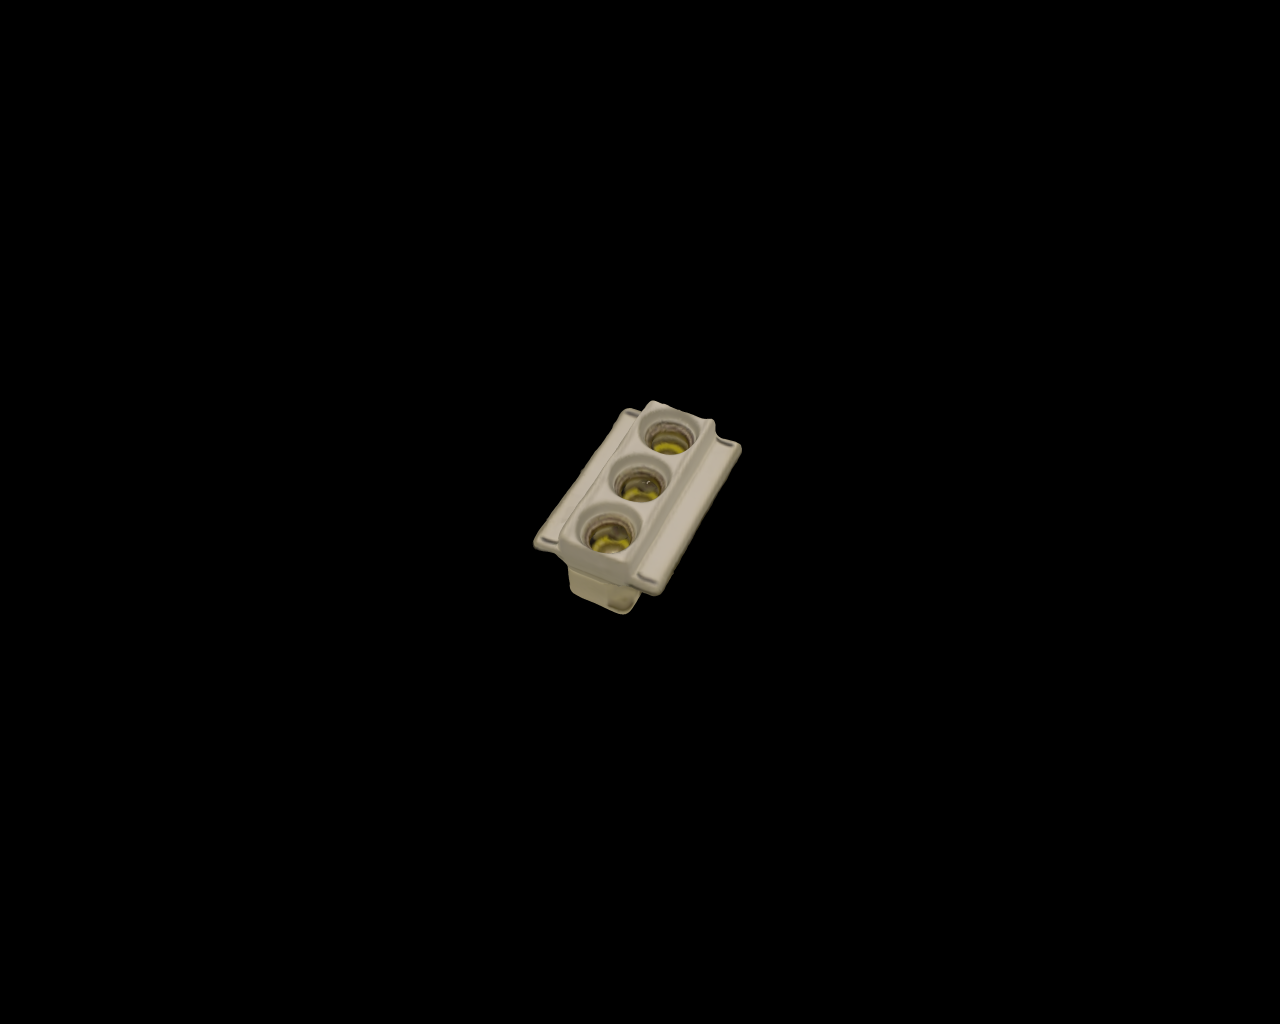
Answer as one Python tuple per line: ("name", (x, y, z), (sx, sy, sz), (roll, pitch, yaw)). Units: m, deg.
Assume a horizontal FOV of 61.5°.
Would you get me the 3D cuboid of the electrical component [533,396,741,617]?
("electrical component", (0.001, -0.003, 0.650), (0.079, 0.121, 0.063), (21, -36, 16))
